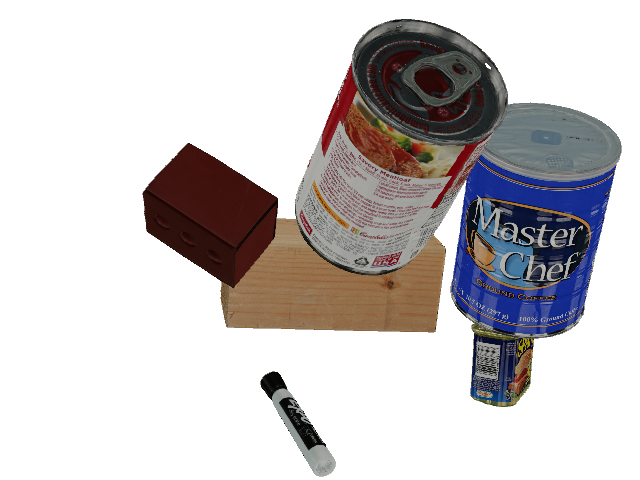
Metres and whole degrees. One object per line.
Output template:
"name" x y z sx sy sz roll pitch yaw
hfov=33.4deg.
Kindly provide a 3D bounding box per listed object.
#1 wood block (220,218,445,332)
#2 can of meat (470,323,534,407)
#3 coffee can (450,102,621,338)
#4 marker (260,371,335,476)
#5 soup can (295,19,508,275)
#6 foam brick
"wood block" 0.009 0.034 1.055 0.206 0.091 0.090 3 16 -10
"can of meat" 0.204 0.130 1.193 0.058 0.084 0.102 8 13 24
"coffee can" 0.153 -0.015 0.776 0.103 0.140 0.103 2 34 -2
"marker" -0.020 0.142 0.844 0.020 0.020 0.121 0 27 -26
"soup can" 0.033 -0.038 0.477 0.068 0.068 0.102 0 -34 -18
"foam brick" -0.074 -0.017 0.720 0.078 0.051 0.053 32 -28 13
